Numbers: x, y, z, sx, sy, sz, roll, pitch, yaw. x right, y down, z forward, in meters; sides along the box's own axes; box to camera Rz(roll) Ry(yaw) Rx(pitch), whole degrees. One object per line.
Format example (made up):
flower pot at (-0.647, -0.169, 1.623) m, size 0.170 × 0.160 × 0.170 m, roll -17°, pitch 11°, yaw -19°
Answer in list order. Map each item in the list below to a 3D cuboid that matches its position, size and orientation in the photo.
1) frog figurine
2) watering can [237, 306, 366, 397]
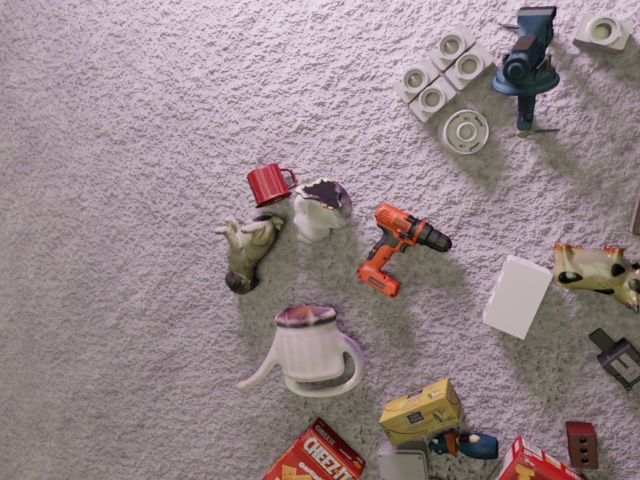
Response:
frog figurine at (0.004, -0.060, 1.202) m, size 0.137 × 0.126 × 0.155 m, roll 13°, pitch 139°, yaw 7°
watering can at (-0.062, 0.273, 1.248) m, size 0.347 × 0.104 × 0.224 m, roll -7°, pitch 94°, yaw 18°
